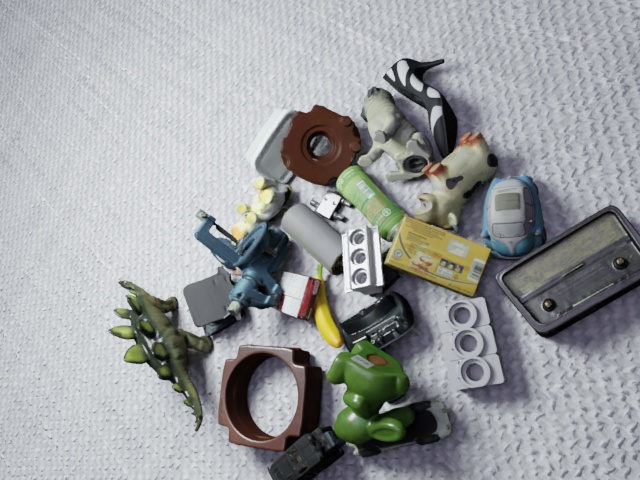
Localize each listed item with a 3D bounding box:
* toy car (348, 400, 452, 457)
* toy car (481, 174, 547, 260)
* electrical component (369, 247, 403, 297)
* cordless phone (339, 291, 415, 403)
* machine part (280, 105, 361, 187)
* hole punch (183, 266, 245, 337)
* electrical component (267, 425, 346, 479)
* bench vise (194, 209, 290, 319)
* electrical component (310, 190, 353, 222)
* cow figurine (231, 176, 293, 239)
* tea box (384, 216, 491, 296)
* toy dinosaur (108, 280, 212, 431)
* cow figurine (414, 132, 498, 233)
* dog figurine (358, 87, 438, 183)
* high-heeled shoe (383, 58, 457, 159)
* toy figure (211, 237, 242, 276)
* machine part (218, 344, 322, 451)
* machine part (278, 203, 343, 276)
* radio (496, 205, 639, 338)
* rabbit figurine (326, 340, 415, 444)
[{"bbox_3d":[0.141,0.347,0.991,0.202,0.056,0.073,-21,74,22],"label":"toy car"},{"bbox_3d":[0.348,-0.049,0.970,0.109,0.103,0.161,-2,77,25],"label":"toy car"},{"bbox_3d":[0.126,0.068,1.079,0.102,0.045,0.078,-39,64,12],"label":"electrical component"},{"bbox_3d":[0.134,0.207,1.031,0.146,0.088,0.184,-33,75,15],"label":"cordless phone"},{"bbox_3d":[0.001,-0.203,1.162,0.179,0.056,0.179,0,98,-1],"label":"machine part"},{"bbox_3d":[-0.238,0.148,1.228,0.116,0.092,0.142,-21,61,-11],"label":"hole punch"},{"bbox_3d":[-0.017,0.409,1.018,0.134,0.114,0.058,-43,64,12],"label":"electrical component"},{"bbox_3d":[-0.175,0.034,1.128,0.223,0.240,0.129,-57,20,-20],"label":"bench vise"},{"bbox_3d":[0.024,-0.078,1.183,0.094,0.021,0.063,28,90,26],"label":"electrical component"},{"bbox_3d":[-0.135,-0.064,1.229,0.068,0.098,0.167,52,120,25],"label":"cow figurine"},{"bbox_3d":[0.215,0.031,0.997,0.170,0.068,0.098,23,86,5],"label":"tea box"},{"bbox_3d":[-0.348,0.231,1.185,0.472,0.198,0.105,42,99,31],"label":"toy dinosaur"},{"bbox_3d":[0.259,-0.101,1.029,0.195,0.085,0.127,-42,98,-2],"label":"cow figurine"},{"bbox_3d":[0.168,-0.230,1.124,0.121,0.172,0.190,-44,26,46],"label":"dog figurine"},{"bbox_3d":[0.201,-0.272,1.122,0.145,0.086,0.248,-11,72,33],"label":"high-heeled shoe"},{"bbox_3d":[-0.190,0.049,1.239,0.155,0.058,0.064,32,130,28],"label":"toy figure"},{"bbox_3d":[-0.101,0.319,1.102,0.201,0.087,0.201,-2,77,26],"label":"machine part"},{"bbox_3d":[-0.002,-0.003,1.146,0.243,0.079,0.079,41,96,30],"label":"machine part"},{"bbox_3d":[0.433,0.059,0.912,0.229,0.073,0.131,-35,64,14],"label":"radio"},{"bbox_3d":[0.089,0.287,0.951,0.159,0.121,0.170,22,108,21],"label":"rabbit figurine"}]
